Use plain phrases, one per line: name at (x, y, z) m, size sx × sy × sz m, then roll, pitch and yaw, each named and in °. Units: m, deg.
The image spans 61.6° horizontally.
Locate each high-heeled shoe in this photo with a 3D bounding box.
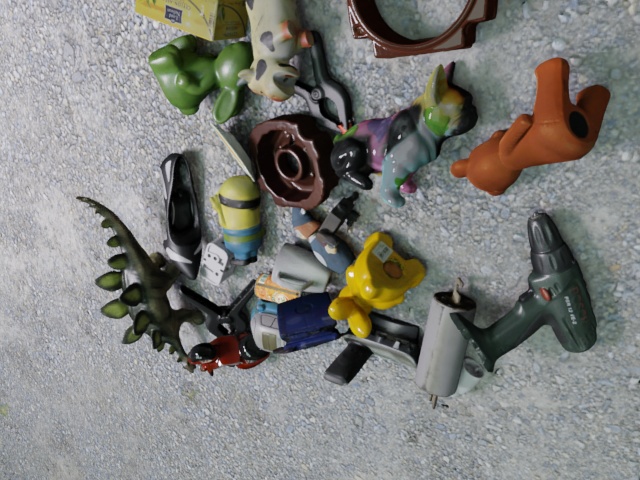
high-heeled shoe at (-0.273, -0.050, 1.099) m, size 0.145 × 0.086 × 0.248 m, roll -34°, pitch 75°, yaw 54°

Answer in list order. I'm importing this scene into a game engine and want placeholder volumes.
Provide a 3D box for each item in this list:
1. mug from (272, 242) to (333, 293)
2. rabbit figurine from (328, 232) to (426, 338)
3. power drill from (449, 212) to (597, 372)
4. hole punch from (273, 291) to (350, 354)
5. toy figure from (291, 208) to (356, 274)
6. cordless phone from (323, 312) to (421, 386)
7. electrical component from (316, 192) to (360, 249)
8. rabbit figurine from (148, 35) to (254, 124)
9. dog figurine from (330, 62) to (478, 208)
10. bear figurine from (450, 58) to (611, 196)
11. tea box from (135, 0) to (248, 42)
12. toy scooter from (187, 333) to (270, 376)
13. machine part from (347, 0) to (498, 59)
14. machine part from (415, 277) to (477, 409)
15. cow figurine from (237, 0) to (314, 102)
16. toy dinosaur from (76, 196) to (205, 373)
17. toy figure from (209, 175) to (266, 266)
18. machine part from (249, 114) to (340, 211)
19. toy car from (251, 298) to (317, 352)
mug at (-0.032, 0.062, 1.026) m, size 0.107 × 0.109 × 0.080 m, roll 17°, pitch 114°, yaw 5°
rabbit figurine at (0.087, 0.098, 0.960) m, size 0.122 × 0.162 × 0.173 m, roll 36°, pitch 143°, yaw -4°
power drill at (0.309, 0.096, 0.835) m, size 0.207 × 0.086 × 0.232 m, roll -33°, pitch 102°, yaw 3°
hole punch at (-0.023, 0.153, 1.003) m, size 0.142 × 0.116 × 0.092 m, roll -12°, pitch 90°, yaw -2°
toy figure at (-0.001, -0.004, 0.997) m, size 0.154 × 0.058 × 0.064 m, roll 44°, pitch 151°, yaw 3°
cordless phone at (0.098, 0.215, 0.971) m, size 0.147 × 0.184 × 0.088 m, roll 16°, pitch 114°, yaw 22°
electrical component at (0.036, -0.031, 0.948) m, size 0.045 × 0.102 × 0.078 m, roll 39°, pitch 135°, yaw 3°
rabbit figurine at (-0.190, -0.286, 0.947) m, size 0.170 × 0.121 × 0.158 m, roll -8°, pitch 112°, yaw 16°
dog figurine at (0.129, -0.175, 0.825) m, size 0.192 × 0.108 × 0.219 m, roll 31°, pitch 119°, yaw 17°
bear figurine at (0.288, -0.142, 0.760) m, size 0.120 × 0.132 × 0.196 m, roll 22°, pitch 162°, yaw -20°
tea box at (-0.218, -0.398, 0.917) m, size 0.170 × 0.098 × 0.068 m, roll 25°, pitch 121°, yaw 19°
toy scooter at (-0.205, 0.259, 1.192) m, size 0.135 × 0.184 × 0.075 m, roll 124°, pitch 138°, yaw -52°
machine part at (0.137, -0.361, 0.744) m, size 0.201 × 0.087 × 0.201 m, roll 3°, pitch 115°, yaw 28°
machine part at (0.218, 0.180, 0.936) m, size 0.079 × 0.079 × 0.243 m, roll 14°, pitch 107°, yaw 23°
cow figurine at (-0.078, -0.316, 0.859) m, size 0.127 × 0.085 × 0.195 m, roll -14°, pitch 82°, yaw 39°
toy dinosaur at (-0.383, 0.103, 1.180) m, size 0.105 × 0.198 × 0.470 m, roll -12°, pitch 108°, yaw 30°
toy figure at (-0.152, -0.038, 1.058) m, size 0.089 × 0.082 × 0.180 m, roll -2°, pitch 107°, yaw 18°
machine part at (-0.046, -0.138, 0.950) m, size 0.180 × 0.056 × 0.179 m, roll 22°, pitch 129°, yaw 30°
toy car at (-0.085, 0.187, 1.110) m, size 0.162 × 0.103 × 0.109 m, roll 14°, pitch 119°, yaw 26°
